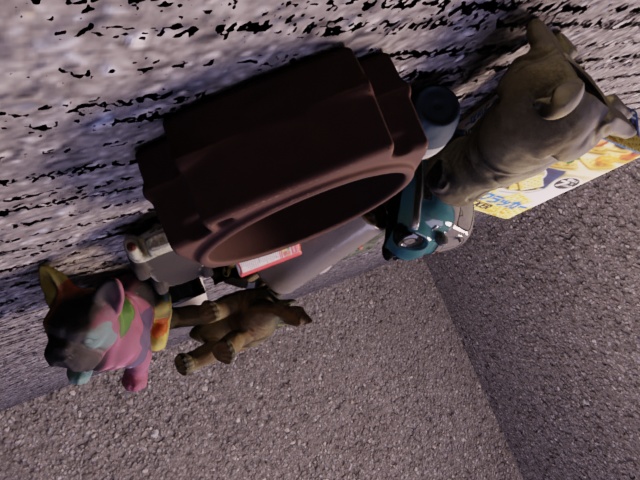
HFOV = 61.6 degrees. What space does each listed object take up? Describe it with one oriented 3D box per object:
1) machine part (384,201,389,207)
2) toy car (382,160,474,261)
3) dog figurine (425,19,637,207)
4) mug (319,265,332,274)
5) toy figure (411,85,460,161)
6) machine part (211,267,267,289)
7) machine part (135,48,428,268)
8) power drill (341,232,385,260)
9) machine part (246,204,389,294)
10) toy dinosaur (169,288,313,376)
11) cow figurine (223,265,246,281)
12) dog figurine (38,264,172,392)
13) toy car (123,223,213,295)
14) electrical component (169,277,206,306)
[{"bbox_3d":[0.150,-0.080,0.839,0.179,0.056,0.179,-21,171,-4],"label":"machine part"},{"bbox_3d":[0.137,-0.025,0.668,0.103,0.109,0.161,9,157,2],"label":"toy car"},{"bbox_3d":[0.163,-0.084,0.493,0.190,0.121,0.172,-41,163,34],"label":"dog figurine"},{"bbox_3d":[-0.046,0.025,0.915,0.107,0.081,0.109,1,147,-45],"label":"mug"},{"bbox_3d":[0.088,-0.101,0.533,0.064,0.058,0.154,17,168,-5],"label":"toy figure"},{"bbox_3d":[-0.132,0.058,0.913,0.084,0.039,0.138,-31,145,22],"label":"machine part"},{"bbox_3d":[-0.024,-0.051,0.432,0.201,0.087,0.201,-21,172,-3],"label":"machine part"},{"bbox_3d":[0.106,-0.018,1.051,0.207,0.086,0.232,-30,172,21],"label":"power drill"},{"bbox_3d":[-0.001,-0.002,0.672,0.243,0.079,0.079,-36,167,28],"label":"machine part"},{"bbox_3d":[-0.138,0.131,0.836,0.198,0.105,0.472,-12,178,-37],"label":"toy dinosaur"},{"bbox_3d":[-0.077,0.012,0.796,0.098,0.068,0.167,-8,163,-40],"label":"cow figurine"},{"bbox_3d":[-0.247,0.080,0.627,0.108,0.191,0.219,13,142,1],"label":"dog figurine"},{"bbox_3d":[-0.166,0.018,0.604,0.073,0.056,0.201,-20,170,-11],"label":"toy car"},{"bbox_3d":[-0.230,0.074,0.830,0.075,0.047,0.119,-23,174,-3],"label":"electrical component"}]
